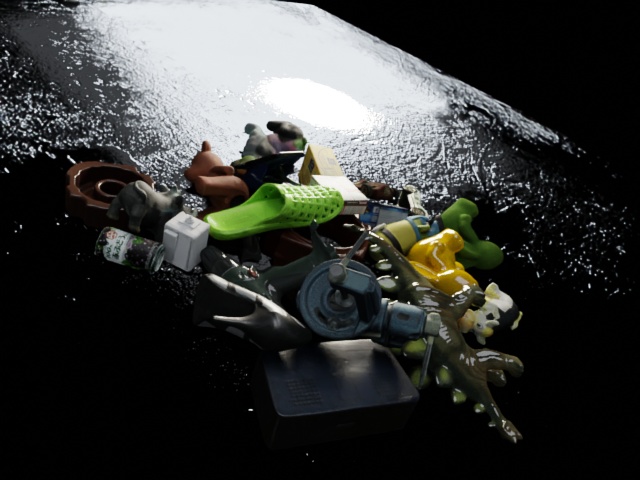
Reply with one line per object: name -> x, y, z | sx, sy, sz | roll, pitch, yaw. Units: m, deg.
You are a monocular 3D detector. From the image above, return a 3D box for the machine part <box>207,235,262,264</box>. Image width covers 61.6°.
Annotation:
machine part -> -0.181, 0.006, 1.036 | 0.139, 0.039, 0.084 | 10, 38, -17

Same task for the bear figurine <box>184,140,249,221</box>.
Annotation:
bear figurine -> -0.237, -0.123, 1.126 | 0.132, 0.120, 0.196 | -16, 44, -38

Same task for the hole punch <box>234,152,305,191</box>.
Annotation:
hole punch -> -0.096, -0.135, 1.144 | 0.116, 0.092, 0.142 | -5, 10, 34

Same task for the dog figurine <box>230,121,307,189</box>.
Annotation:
dog figurine -> -0.122, -0.192, 1.295 | 0.192, 0.108, 0.219 | -4, 39, -2

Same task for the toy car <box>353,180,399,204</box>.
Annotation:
toy car -> 0.110, -0.119, 1.303 | 0.089, 0.053, 0.202 | 3, 7, -24

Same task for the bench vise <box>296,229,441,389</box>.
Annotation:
bench vise -> 0.061, 0.091, 0.754 | 0.224, 0.240, 0.129 | 22, 72, 19

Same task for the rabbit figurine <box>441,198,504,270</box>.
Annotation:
rabbit figurine -> 0.345, 0.004, 1.247 | 0.170, 0.121, 0.159 | 40, 42, 20

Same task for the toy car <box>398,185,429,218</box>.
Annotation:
toy car -> 0.227, -0.067, 1.328 | 0.056, 0.073, 0.202 | 15, 31, -10

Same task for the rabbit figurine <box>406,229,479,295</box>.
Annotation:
rabbit figurine -> 0.245, 0.066, 1.084 | 0.162, 0.121, 0.173 | -7, 31, -18

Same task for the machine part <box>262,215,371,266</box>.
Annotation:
machine part -> -0.002, -0.003, 1.100 | 0.201, 0.087, 0.201 | 20, 30, 3

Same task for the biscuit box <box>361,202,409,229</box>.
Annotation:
biscuit box -> 0.102, -0.060, 1.250 | 0.203, 0.059, 0.063 | 7, 9, -19

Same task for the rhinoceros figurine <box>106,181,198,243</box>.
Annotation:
rhinoceros figurine -> -0.298, -0.054, 0.974 | 0.073, 0.112, 0.190 | 22, -4, 20

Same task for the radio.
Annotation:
radio -> 0.018, 0.218, 0.790 | 0.229, 0.073, 0.131 | 3, 35, -28

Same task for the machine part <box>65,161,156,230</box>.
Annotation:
machine part -> -0.403, -0.086, 1.038 | 0.179, 0.056, 0.179 | 15, 33, -10

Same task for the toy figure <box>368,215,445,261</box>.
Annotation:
toy figure -> 0.189, -0.005, 1.177 | 0.180, 0.082, 0.089 | -11, 34, -15

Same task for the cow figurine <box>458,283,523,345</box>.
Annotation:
cow figurine -> 0.334, 0.156, 1.061 | 0.098, 0.068, 0.167 | 40, 38, 20

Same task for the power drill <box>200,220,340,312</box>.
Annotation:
power drill -> -0.077, 0.049, 0.922 | 0.207, 0.085, 0.232 | -27, 55, -15

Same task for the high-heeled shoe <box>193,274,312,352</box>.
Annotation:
high-heeled shoe -> -0.111, 0.109, 0.822 | 0.145, 0.086, 0.249 | 13, 3, -21

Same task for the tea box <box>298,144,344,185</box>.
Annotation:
tea box -> 0.002, -0.153, 1.320 | 0.068, 0.098, 0.170 | 9, 32, -18

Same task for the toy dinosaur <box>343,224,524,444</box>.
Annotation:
toy dinosaur -> 0.189, 0.136, 0.929 | 0.198, 0.105, 0.472 | -8, 49, -24
